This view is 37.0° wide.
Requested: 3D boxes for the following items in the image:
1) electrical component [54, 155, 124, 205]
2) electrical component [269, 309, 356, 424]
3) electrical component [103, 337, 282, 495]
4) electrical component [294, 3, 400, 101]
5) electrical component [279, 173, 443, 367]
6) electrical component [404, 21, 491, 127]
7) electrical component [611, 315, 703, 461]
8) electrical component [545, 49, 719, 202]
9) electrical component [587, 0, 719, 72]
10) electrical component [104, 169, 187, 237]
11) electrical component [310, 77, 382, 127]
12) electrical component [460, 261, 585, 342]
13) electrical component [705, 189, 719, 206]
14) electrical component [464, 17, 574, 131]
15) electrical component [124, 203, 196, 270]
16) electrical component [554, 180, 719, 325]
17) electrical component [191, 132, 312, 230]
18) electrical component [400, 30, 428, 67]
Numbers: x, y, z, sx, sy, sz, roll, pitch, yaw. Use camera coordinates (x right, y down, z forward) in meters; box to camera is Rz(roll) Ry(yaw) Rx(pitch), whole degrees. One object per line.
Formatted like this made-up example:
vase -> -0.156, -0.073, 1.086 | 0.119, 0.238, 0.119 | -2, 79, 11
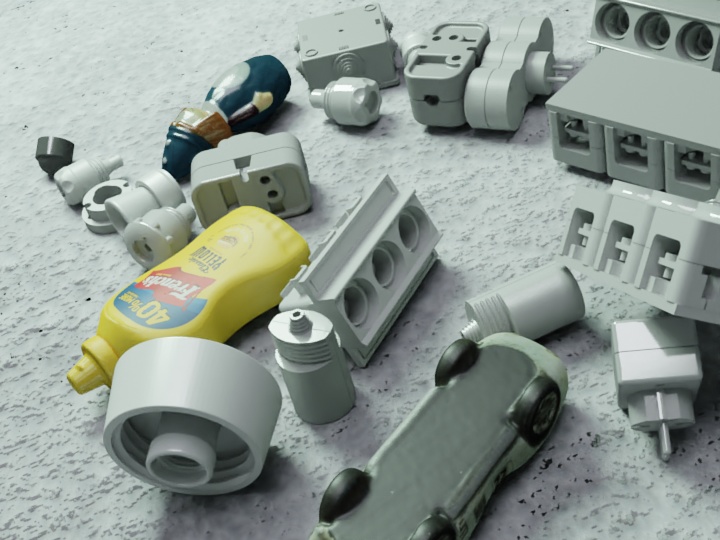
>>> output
electrical component -> -0.244, -0.086, 0.978 | 0.061, 0.035, 0.035 | -32, 42, -22
electrical component -> -0.032, 0.058, 0.704 | 0.043, 0.081, 0.043 | -9, 40, 8
electrical component -> -0.106, 0.098, 0.664 | 0.108, 0.108, 0.060 | -4, 47, 13
electrical component -> -0.013, -0.211, 1.040 | 0.100, 0.048, 0.099 | -13, 39, 4
electrical component -> 0.000, 0.000, 0.774 | 0.063, 0.078, 0.121 | -9, 34, 43
electrical component -> 0.082, -0.171, 0.953 | 0.054, 0.059, 0.095 | 8, 45, 25
electrical component -> 0.177, 0.074, 0.639 | 0.047, 0.065, 0.076 | -6, 69, 11
electrical component -> 0.233, -0.109, 0.830 | 0.150, 0.061, 0.089 | 23, 53, 37
electrical component -> 0.269, -0.209, 0.933 | 0.063, 0.078, 0.121 | -19, 34, -40
electrical component -> -0.182, -0.054, 0.912 | 0.055, 0.045, 0.045 | -38, 45, -25
electrical component -> -0.015, -0.154, 0.977 | 0.062, 0.043, 0.043 | 9, 45, 29
electrical component -> 0.105, 0.029, 0.724 | 0.081, 0.043, 0.043 | -24, 40, -10
electrical component -> 0.247, -0.032, 0.750 | 0.035, 0.035, 0.061 | 14, 61, 31
electrical component -> 0.148, -0.172, 0.939 | 0.074, 0.052, 0.138 | 8, 45, 25
electrical component -> -0.159, -0.032, 0.880 | 0.048, 0.048, 0.062 | 11, 39, 28
electrical component -> 0.197, -0.012, 0.654 | 0.089, 0.061, 0.150 | 12, 8, -17
electrical component -> -0.092, -0.076, 0.902 | 0.095, 0.053, 0.059 | -13, 40, 2
electrical component -> 0.057, -0.198, 1.013 | 0.035, 0.035, 0.061 | -12, 41, 4
